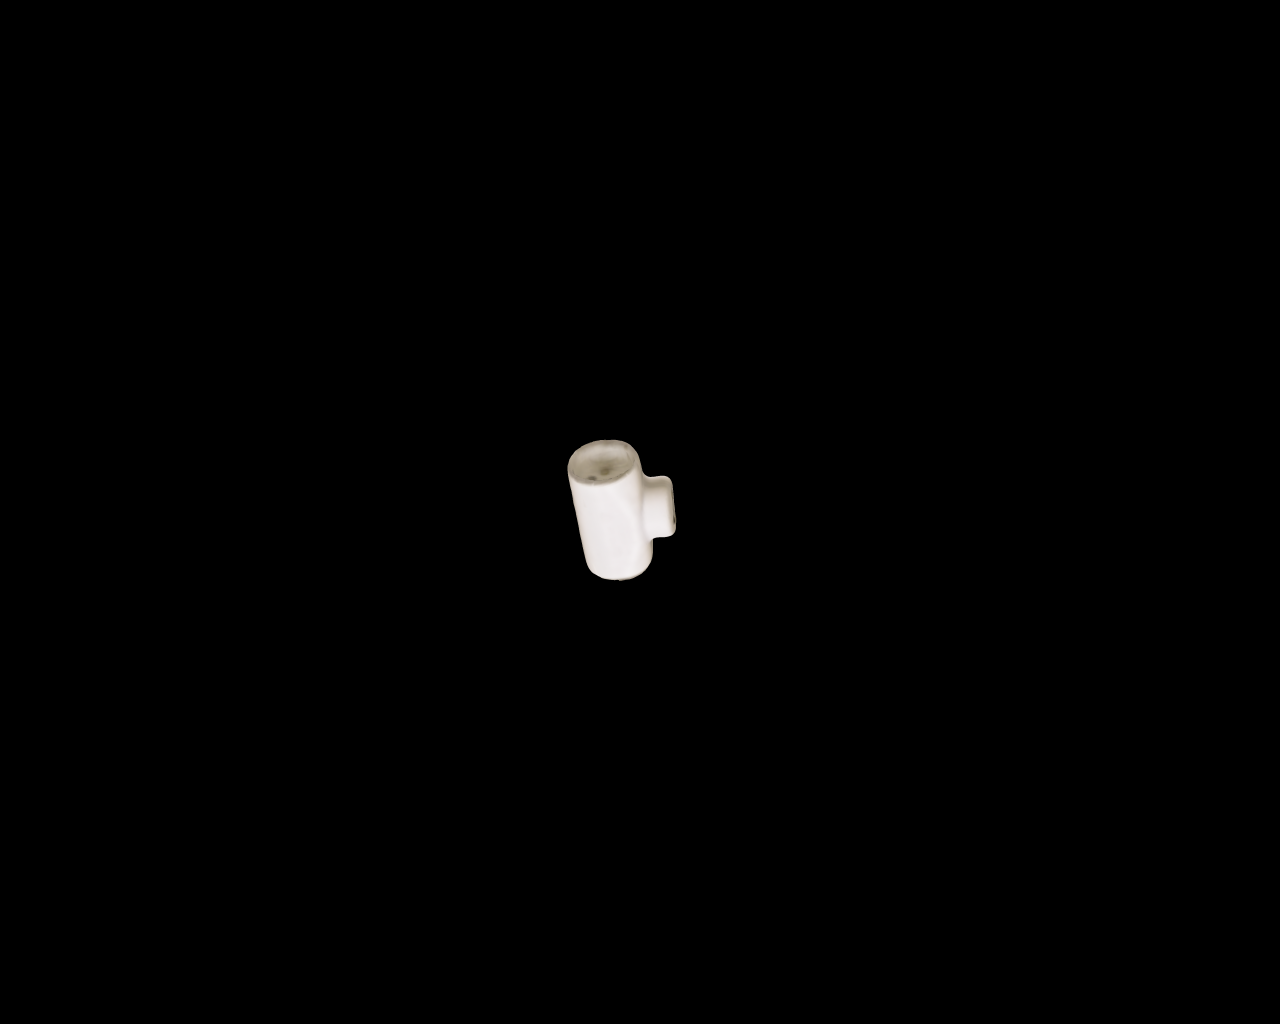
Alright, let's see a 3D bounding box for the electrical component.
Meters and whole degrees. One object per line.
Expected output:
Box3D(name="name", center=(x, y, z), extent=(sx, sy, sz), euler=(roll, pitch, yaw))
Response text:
Box3D(name="electrical component", center=(0.001, -0.003, 0.650), extent=(0.079, 0.077, 0.044), euler=(-5, 39, 5))
